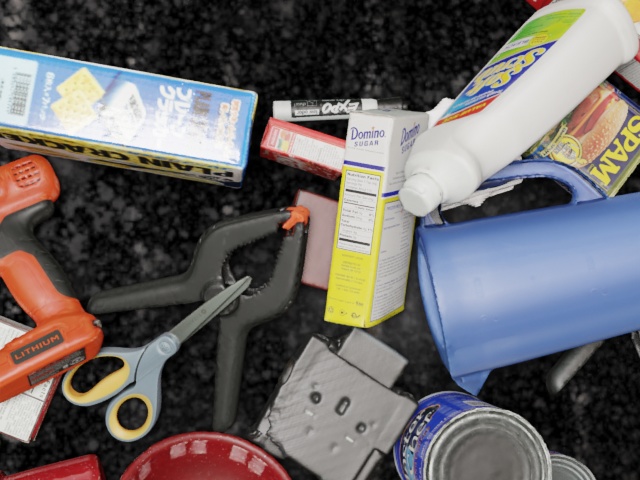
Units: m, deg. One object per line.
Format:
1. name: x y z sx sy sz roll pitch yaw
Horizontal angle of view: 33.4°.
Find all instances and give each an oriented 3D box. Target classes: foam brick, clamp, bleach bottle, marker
1. foam brick: -0.006 0.001 0.931 0.051 0.053 0.078 16 87 -4
2. clamp: 0.264 0.072 0.958 0.120 0.039 0.171 3 80 -7
3. bleach bottle: 0.153 -0.105 0.863 0.250 0.103 0.068 -45 115 -29
4. clamp: -0.076 0.056 0.900 0.210 0.036 0.164 -39 95 19
5. marker: 0.019 -0.117 0.956 0.121 0.020 0.020 -3 87 -5

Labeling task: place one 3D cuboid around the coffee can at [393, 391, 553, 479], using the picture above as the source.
1. coffee can: 0.123 0.183 0.888 0.102 0.140 0.103 0 87 -5

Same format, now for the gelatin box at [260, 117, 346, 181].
1. gelatin box: -0.014 -0.076 0.916 0.073 0.089 0.030 18 88 -4

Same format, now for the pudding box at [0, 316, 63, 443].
1. pudding box: -0.279 0.111 0.909 0.113 0.039 0.090 23 83 -5

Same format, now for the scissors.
1. scissors: -0.125 0.107 0.899 0.202 0.016 0.096 -23 102 17

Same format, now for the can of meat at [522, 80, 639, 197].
1. can of meat: 0.243 -0.090 0.956 0.084 0.057 0.102 38 85 0

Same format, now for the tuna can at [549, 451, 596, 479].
1. tuna can: 0.203 0.231 0.946 0.086 0.034 0.086 0 87 -5

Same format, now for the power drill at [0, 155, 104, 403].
1. power drill: -0.275 0.035 0.874 0.184 0.057 0.188 -25 75 -16

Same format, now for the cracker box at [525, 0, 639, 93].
1. cracker box: 0.286 -0.246 0.961 0.213 0.072 0.164 38 83 -1

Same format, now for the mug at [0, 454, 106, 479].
1. mug: -0.214 0.237 0.889 0.081 0.093 0.117 -14 119 -10

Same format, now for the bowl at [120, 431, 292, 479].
1. bowl: -0.095 0.243 0.888 0.162 0.055 0.162 8 50 -10

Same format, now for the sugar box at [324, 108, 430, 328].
1. sugar box: 0.048 -0.021 0.895 0.048 0.093 0.176 9 101 23

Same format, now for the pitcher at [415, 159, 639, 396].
1. pitcher: 0.203 0.019 0.892 0.243 0.149 0.145 -13 47 1
